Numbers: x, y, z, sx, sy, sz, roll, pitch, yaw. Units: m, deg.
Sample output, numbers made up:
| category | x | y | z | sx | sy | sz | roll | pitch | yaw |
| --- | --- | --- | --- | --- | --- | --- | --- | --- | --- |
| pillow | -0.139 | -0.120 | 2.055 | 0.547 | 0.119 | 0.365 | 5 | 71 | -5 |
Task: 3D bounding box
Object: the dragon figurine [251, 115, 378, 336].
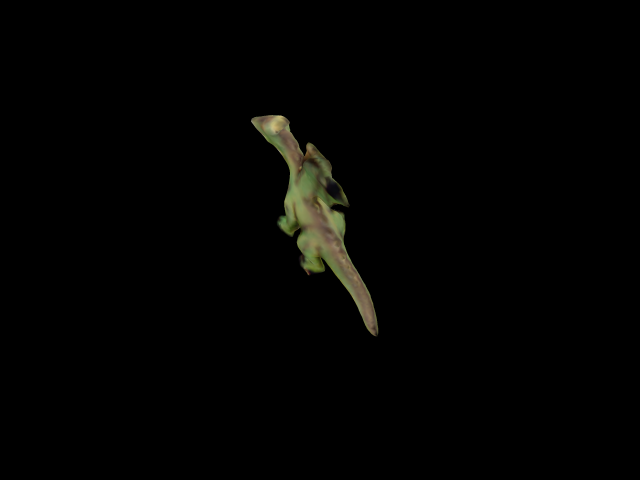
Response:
| category | x | y | z | sx | sy | sz | roll | pitch | yaw |
| --- | --- | --- | --- | --- | --- | --- | --- | --- | --- |
| dragon figurine | 0.003 | -0.043 | 0.850 | 0.123 | 0.415 | 0.238 | -30 | -19 | -10 |
